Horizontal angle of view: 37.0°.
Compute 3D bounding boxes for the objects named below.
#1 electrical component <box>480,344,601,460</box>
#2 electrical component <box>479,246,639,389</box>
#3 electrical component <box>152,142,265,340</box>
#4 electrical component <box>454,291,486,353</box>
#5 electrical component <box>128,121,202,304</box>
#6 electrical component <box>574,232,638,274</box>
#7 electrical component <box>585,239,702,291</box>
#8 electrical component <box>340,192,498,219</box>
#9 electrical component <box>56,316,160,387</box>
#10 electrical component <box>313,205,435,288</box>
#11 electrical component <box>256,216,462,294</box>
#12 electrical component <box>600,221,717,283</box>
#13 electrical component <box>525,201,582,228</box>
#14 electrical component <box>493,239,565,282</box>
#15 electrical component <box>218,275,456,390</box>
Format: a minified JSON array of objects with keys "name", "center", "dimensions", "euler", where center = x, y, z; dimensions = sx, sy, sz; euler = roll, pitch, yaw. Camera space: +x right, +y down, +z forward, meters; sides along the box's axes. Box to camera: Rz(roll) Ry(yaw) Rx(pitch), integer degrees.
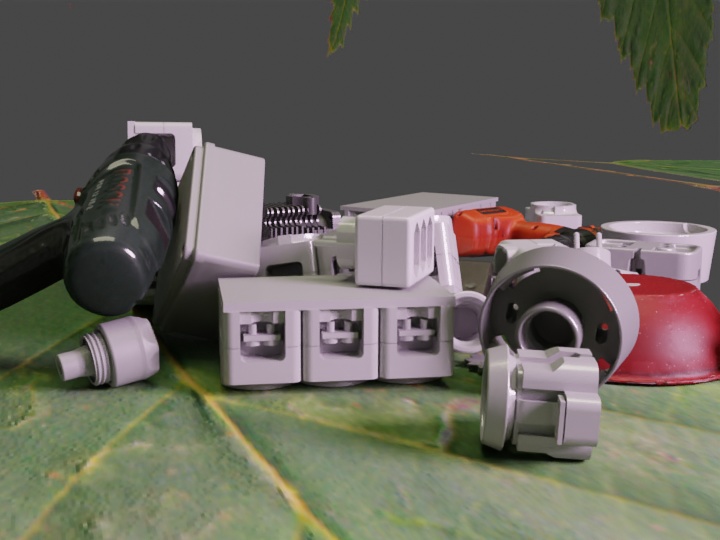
[{"name":"electrical component","center":[0.096,0.070,0.583],"dimensions":[0.057,0.058,0.078],"euler":[4,10,3]},{"name":"electrical component","center":[0.125,0.034,0.685],"dimensions":[0.099,0.099,0.064],"euler":[4,17,21]},{"name":"electrical component","center":[-0.114,-0.020,0.814],"dimensions":[0.056,0.108,0.108],"euler":[12,-37,-18]},{"name":"electrical component","center":[0.076,0.039,0.790],"dimensions":[0.044,0.044,0.065],"euler":[0,-3,-1]},{"name":"electrical component","center":[-0.168,-0.047,0.931],"dimensions":[0.062,0.150,0.089],"euler":[-1,-3,-12]},{"name":"electrical component","center":[0.191,0.006,0.898],"dimensions":[0.077,0.079,0.044],"euler":[1,-18,3]},{"name":"electrical component","center":[0.245,0.008,0.935],"dimensions":[0.095,0.059,0.054],"euler":[5,11,25]},{"name":"electrical component","center":[0.072,-0.050,1.256],"dimensions":[0.105,0.060,0.186],"euler":[7,12,32]},{"name":"electrical component","center":[-0.165,0.056,0.700],"dimensions":[0.062,0.043,0.043],"euler":[-14,16,-27]},{"name":"electrical component","center":[0.007,-0.018,0.744],"dimensions":[0.077,0.047,0.066],"euler":[3,10,18]},{"name":"electrical component","center":[0.000,0.000,0.839],"dimensions":[0.150,0.061,0.089],"euler":[-8,-6,9]},{"name":"electrical component","center":[0.286,-0.011,1.039],"dimensions":[0.108,0.060,0.108],"euler":[0,10,0]},{"name":"electrical component","center":[0.229,-0.051,1.278],"dimensions":[0.050,0.055,0.089],"euler":[0,10,-3]},{"name":"electrical component","center":[0.155,0.004,0.968],"dimensions":[0.059,0.053,0.095],"euler":[-1,10,-8]},{"name":"electrical component","center":[-0.019,0.042,0.727],"dimensions":[0.150,0.061,0.089],"euler":[-1,10,-9]}]
